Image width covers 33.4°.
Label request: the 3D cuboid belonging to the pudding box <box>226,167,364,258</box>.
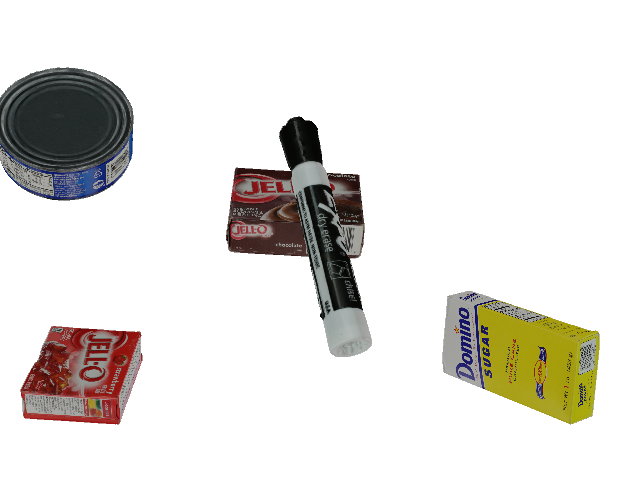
[{"bbox_3d":[-0.021,-0.024,0.907,0.113,0.039,0.090,5,32,-4],"label":"pudding box"}]

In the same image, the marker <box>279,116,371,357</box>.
[{"bbox_3d":[0.001,-0.005,0.485,0.020,0.121,0.020,-11,-28,-6],"label":"marker"}]

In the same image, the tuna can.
[{"bbox_3d":[-0.162,-0.067,0.677,0.086,0.086,0.034,0,-36,-10],"label":"tuna can"}]

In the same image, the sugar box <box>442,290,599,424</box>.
[{"bbox_3d":[0.207,0.120,1.129,0.048,0.093,0.177,-11,18,-42],"label":"sugar box"}]

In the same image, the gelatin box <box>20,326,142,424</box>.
[{"bbox_3d":[-0.181,0.101,0.820,0.073,0.030,0.089,4,29,2],"label":"gelatin box"}]
